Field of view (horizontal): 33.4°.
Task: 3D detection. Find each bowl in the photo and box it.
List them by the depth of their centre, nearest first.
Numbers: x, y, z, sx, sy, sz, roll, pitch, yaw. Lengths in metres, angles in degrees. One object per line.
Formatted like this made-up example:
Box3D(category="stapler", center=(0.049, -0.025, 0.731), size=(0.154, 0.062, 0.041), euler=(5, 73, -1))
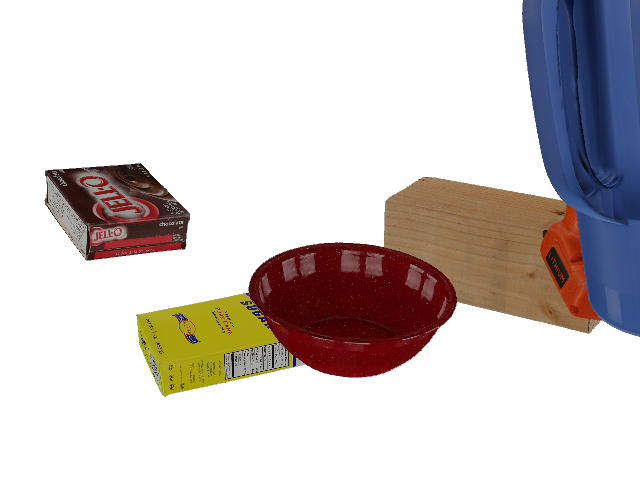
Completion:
Box3D(category="bowl", center=(0.024, 0.060, 0.839), size=(0.162, 0.055, 0.162), euler=(2, 26, -1))

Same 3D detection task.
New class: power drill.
Box3D(category="power drill", center=(0.225, -0.034, 0.811), size=(0.057, 0.188, 0.184), euler=(2, 34, -7))

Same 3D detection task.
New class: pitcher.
Box3D(category="pitcher", center=(0.186, -0.068, 0.579), size=(0.149, 0.243, 0.145), euler=(-7, 22, 8))

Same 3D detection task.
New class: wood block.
Box3D(category="wood block", center=(0.170, 0.008, 1.002), size=(0.206, 0.090, 0.090), euler=(13, 25, 31))

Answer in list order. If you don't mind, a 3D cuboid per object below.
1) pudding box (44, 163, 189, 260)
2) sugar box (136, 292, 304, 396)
Box3D(category="pudding box", center=(-0.175, -0.026, 0.909), size=(0.089, 0.039, 0.114), euler=(-6, 28, -32))
Box3D(category="sugar box", center=(-0.084, 0.094, 1.051), size=(0.176, 0.048, 0.093), euler=(-13, 33, -18))
